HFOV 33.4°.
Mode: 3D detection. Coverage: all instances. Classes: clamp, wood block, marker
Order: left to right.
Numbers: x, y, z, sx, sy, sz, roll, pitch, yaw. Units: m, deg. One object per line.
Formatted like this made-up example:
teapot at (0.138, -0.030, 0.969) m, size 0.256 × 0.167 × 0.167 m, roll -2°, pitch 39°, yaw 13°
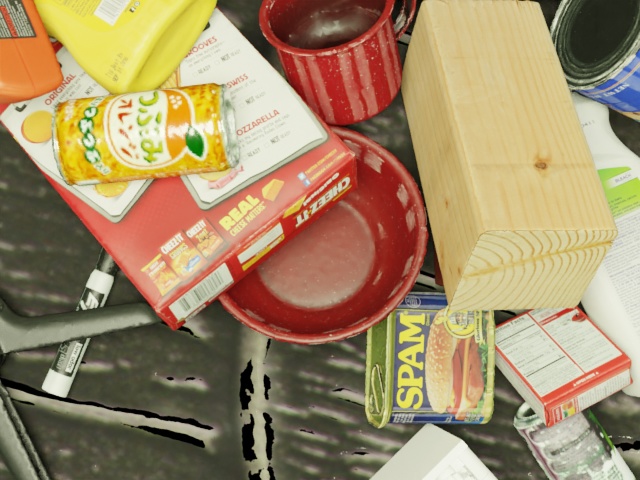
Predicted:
clamp at (-0.223, 0.075, 0.738) m, size 0.210 × 0.036 × 0.164 m, roll 32°, pitch 84°, yaw 2°
marker at (-0.168, 0.054, 0.768) m, size 0.020 × 0.020 × 0.121 m, roll 23°, pitch 85°, yaw -8°
wood block at (0.121, -0.063, 0.732) m, size 0.090 × 0.090 × 0.206 m, roll -1°, pitch 54°, yaw -10°

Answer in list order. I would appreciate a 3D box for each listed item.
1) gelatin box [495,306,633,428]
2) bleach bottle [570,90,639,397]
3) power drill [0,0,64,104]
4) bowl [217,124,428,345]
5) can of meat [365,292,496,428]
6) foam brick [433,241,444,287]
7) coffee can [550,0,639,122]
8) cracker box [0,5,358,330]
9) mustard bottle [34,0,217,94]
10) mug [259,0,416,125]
gelatin box at (0.174, 0.087, 0.788) m, size 0.073 × 0.089 × 0.030 m, roll -25°, pitch 129°, yaw -10°
bleach bottle at (0.228, -0.013, 0.812) m, size 0.102 × 0.068 × 0.251 m, roll -23°, pitch 90°, yaw -11°
power drill at (-0.241, -0.085, 0.684) m, size 0.057 × 0.188 × 0.184 m, roll -19°, pitch 82°, yaw -50°
bowl at (-0.005, 0.001, 0.763) m, size 0.162 × 0.055 × 0.162 m, roll -1°, pitch 72°, yaw 3°
can of meat at (0.081, 0.087, 0.788) m, size 0.084 × 0.057 × 0.102 m, roll 2°, pitch 88°, yaw -12°
foam brick at (0.116, -0.003, 0.798) m, size 0.053 × 0.051 × 0.078 m, roll -1°, pitch 89°, yaw -10°
coffee can at (0.252, -0.133, 0.777) m, size 0.140 × 0.103 × 0.103 m, roll 19°, pitch 85°, yaw -28°
cracker box at (-0.103, -0.070, 0.726) m, size 0.164 × 0.072 × 0.214 m, roll -39°, pitch 73°, yaw -9°
mustard bottle at (-0.168, -0.176, 0.697) m, size 0.192 × 0.058 × 0.096 m, roll 35°, pitch 86°, yaw 15°
mug at (0.021, -0.142, 0.747) m, size 0.117 × 0.081 × 0.093 m, roll -41°, pitch 55°, yaw -15°
